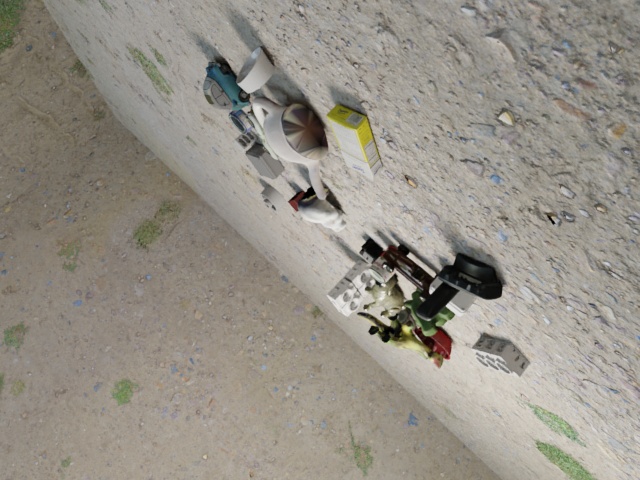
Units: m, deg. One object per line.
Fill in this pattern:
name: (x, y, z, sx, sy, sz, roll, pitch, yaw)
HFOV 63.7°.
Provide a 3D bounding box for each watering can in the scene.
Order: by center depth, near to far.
watering can: (-0.048, -0.241, 1.359, 0.343, 0.105, 0.225, 50, 164, -21)

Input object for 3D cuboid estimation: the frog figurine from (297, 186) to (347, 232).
frog figurine: (0.005, -0.083, 1.651, 0.137, 0.125, 0.157, -4, 121, 45)

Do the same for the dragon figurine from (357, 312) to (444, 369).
dragon figurine: (0.314, 0.380, 1.935, 0.240, 0.123, 0.412, 43, 170, -24)
